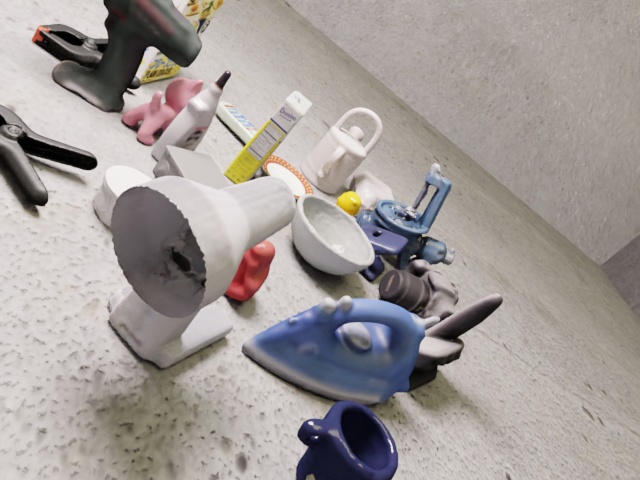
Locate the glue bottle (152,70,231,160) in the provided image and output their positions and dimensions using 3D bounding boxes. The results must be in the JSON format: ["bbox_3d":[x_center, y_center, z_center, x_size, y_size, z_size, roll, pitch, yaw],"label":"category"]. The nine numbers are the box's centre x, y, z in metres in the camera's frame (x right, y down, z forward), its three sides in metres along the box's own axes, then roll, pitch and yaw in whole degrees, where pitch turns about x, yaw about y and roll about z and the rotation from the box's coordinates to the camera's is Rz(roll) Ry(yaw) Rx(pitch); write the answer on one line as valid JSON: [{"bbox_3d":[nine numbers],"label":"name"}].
[{"bbox_3d":[-0.187,-0.190,0.874,0.037,0.173,0.078,43,24,2],"label":"glue bottle"}]

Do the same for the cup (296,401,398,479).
[{"bbox_3d":[0.009,0.225,0.589,0.118,0.095,0.091,27,28,-31],"label":"cup"}]

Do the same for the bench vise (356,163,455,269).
[{"bbox_3d":[0.209,-0.043,1.182,0.208,0.219,0.121,29,27,-27],"label":"bench vise"}]

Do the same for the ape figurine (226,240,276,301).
[{"bbox_3d":[-0.094,0.034,0.749,0.076,0.092,0.077,19,33,-42],"label":"ape figurine"}]

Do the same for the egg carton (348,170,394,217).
[{"bbox_3d":[0.116,-0.092,1.304,0.107,0.069,0.150,34,26,-19],"label":"egg carton"}]

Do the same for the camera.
[{"bbox_3d":[0.179,0.089,1.065,0.137,0.100,0.143,28,28,-30],"label":"camera"}]

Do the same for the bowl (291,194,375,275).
[{"bbox_3d":[0.009,0.003,0.977,0.168,0.074,0.167,34,25,-19],"label":"bowl"}]

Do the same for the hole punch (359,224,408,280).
[{"bbox_3d":[0.103,0.008,1.093,0.101,0.091,0.109,45,24,5],"label":"hole punch"}]

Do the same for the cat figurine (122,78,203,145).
[{"bbox_3d":[-0.235,-0.218,0.916,0.067,0.117,0.128,45,24,6],"label":"cat figurine"}]

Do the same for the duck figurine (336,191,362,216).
[{"bbox_3d":[0.045,-0.054,1.113,0.078,0.086,0.104,34,25,-18],"label":"duck figurine"}]

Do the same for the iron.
[{"bbox_3d":[0.041,0.123,0.747,0.259,0.141,0.118,21,32,-40],"label":"iron"}]

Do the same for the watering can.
[{"bbox_3d":[0.054,-0.205,1.241,0.101,0.193,0.172,31,26,-24],"label":"watering can"}]

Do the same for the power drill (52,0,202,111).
[{"bbox_3d":[-0.304,-0.307,0.846,0.230,0.208,0.075,30,27,-26],"label":"power drill"}]

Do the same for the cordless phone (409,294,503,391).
[{"bbox_3d":[0.195,0.142,0.900,0.094,0.185,0.148,51,25,18],"label":"cordless phone"}]

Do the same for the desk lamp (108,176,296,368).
[{"bbox_3d":[-0.125,0.023,0.571,0.118,0.213,0.204,47,24,11],"label":"desk lamp"}]
